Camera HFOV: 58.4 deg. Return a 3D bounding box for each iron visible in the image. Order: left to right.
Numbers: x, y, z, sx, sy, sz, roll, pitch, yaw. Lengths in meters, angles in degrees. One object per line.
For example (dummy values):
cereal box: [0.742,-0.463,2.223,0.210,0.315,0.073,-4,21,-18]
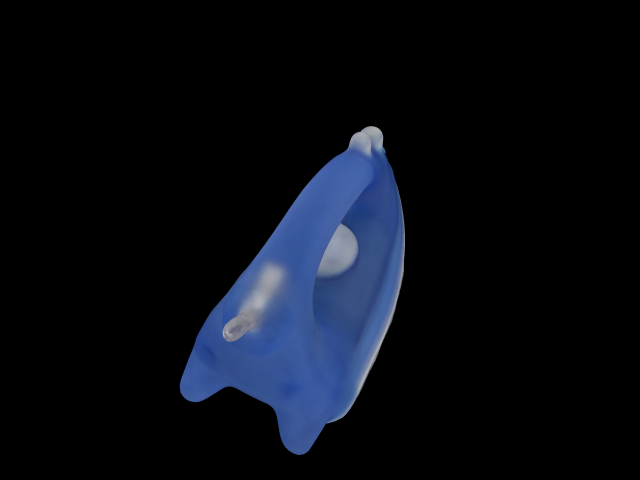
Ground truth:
iron: [0.004,0.001,0.400,0.118,0.141,0.258,21,58,14]
